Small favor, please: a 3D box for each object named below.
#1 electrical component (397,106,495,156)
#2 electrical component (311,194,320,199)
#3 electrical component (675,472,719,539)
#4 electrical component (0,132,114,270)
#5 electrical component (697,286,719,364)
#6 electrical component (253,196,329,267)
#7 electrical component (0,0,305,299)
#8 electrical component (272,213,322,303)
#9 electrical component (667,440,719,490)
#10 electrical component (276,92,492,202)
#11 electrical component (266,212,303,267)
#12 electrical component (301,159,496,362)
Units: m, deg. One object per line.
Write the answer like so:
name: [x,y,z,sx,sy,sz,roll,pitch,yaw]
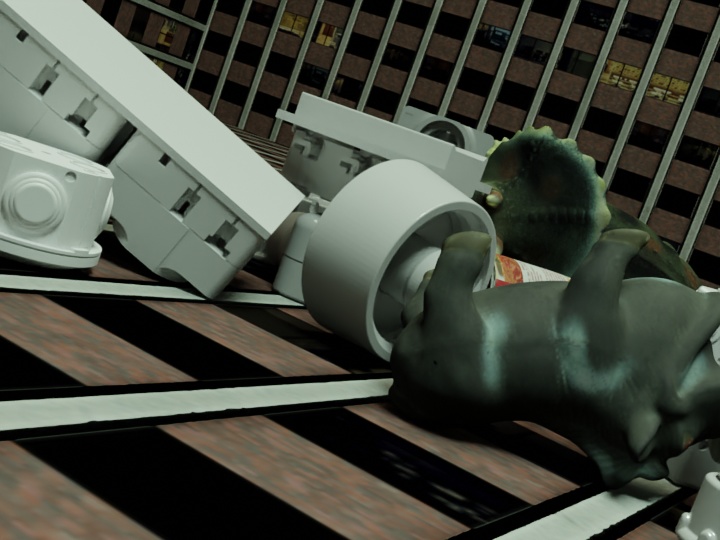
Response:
electrical component: [0.060,-0.069,1.017,0.089,0.150,0.062,21,6,6]
electrical component: [-0.057,-0.042,0.875,0.095,0.053,0.059,19,7,-5]
electrical component: [0.156,0.089,0.420,0.048,0.062,0.048,20,7,-3]
electrical component: [-0.163,-0.035,0.532,0.080,0.051,0.080,20,7,-2]
electrical component: [0.256,0.060,0.790,0.048,0.099,0.100,38,15,29]
electrical component: [-0.050,-0.030,0.809,0.095,0.053,0.059,18,7,-21]
electrical component: [-0.130,-0.072,0.617,0.186,0.060,0.105,41,16,-5]
electrical component: [0.000,0.000,0.689,0.095,0.059,0.054,21,7,10]
electrical component: [0.205,0.099,0.549,0.083,0.047,0.075,18,7,-12]
electrical component: [0.011,-0.063,0.683,0.121,0.063,0.079,25,8,34]
electrical component: [-0.038,-0.014,0.752,0.045,0.045,0.055,17,8,-23]
electrical component: [0.028,0.000,0.591,0.060,0.108,0.108,33,14,39]
